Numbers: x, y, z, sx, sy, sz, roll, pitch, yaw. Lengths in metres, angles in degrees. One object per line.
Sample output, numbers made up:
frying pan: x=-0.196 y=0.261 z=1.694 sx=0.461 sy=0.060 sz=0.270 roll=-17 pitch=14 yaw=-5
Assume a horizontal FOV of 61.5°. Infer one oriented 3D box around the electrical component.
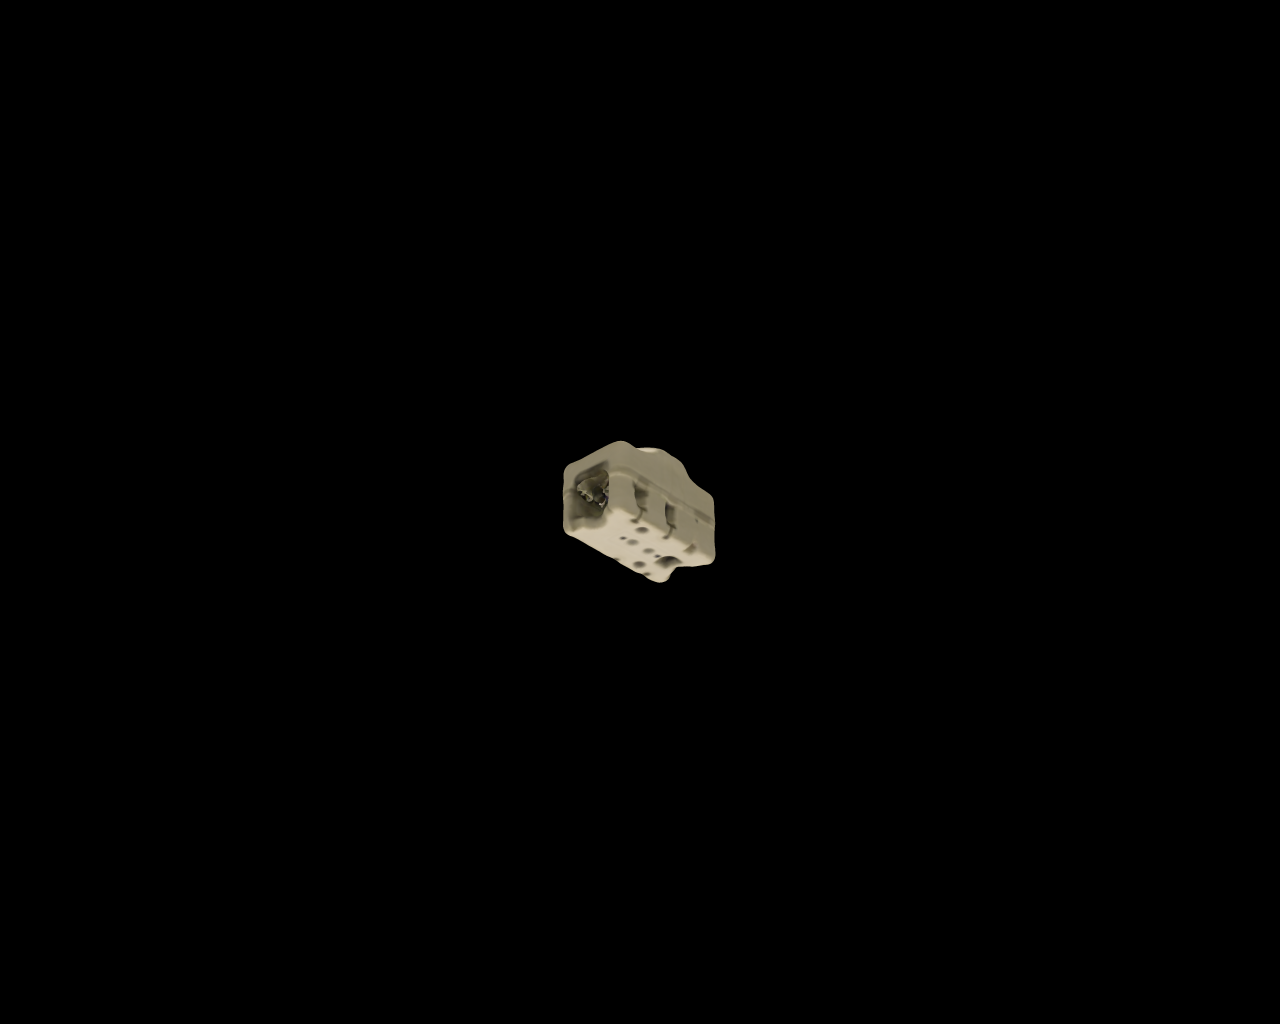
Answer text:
electrical component: x=0.001 y=-0.003 z=0.650 sx=0.050 sy=0.056 sz=0.089 roll=-24 pitch=-38 yaw=34
